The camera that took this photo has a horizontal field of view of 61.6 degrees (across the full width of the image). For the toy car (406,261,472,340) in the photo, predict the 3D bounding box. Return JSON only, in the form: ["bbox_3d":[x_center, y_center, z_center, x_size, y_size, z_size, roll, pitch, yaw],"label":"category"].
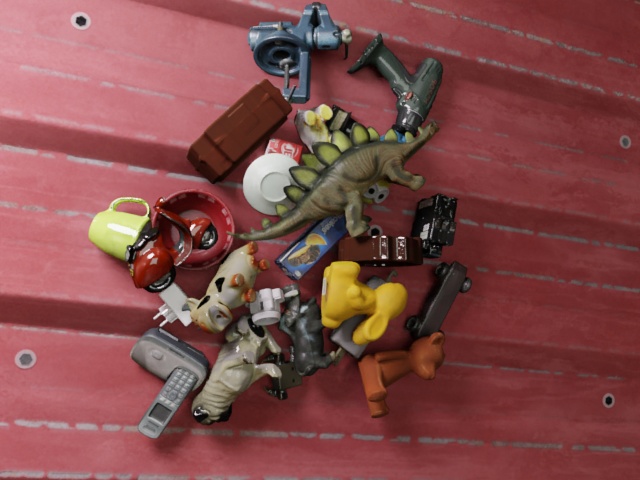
[{"bbox_3d":[0.268,0.142,1.211,0.089,0.053,0.202,29,84,-16],"label":"toy car"}]

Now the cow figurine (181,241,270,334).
[{"bbox_3d":[-0.185,0.099,1.040,0.085,0.127,0.195,53,33,-27],"label":"cow figurine"}]

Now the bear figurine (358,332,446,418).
[{"bbox_3d":[0.184,0.279,1.135,0.196,0.120,0.132,-10,47,-2],"label":"bear figurine"}]

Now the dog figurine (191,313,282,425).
[{"bbox_3d":[-0.184,0.255,1.071,0.190,0.172,0.121,-39,114,17],"label":"dog figurine"}]

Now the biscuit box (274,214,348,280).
[{"bbox_3d":[-0.002,-0.003,1.141,0.202,0.063,0.059,-45,99,-13],"label":"biscuit box"}]

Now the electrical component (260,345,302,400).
[{"bbox_3d":[-0.080,0.276,1.115,0.078,0.045,0.102,-11,92,-44],"label":"electrical component"}]

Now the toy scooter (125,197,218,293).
[{"bbox_3d":[-0.286,0.001,0.983,0.184,0.075,0.135,-43,125,-16],"label":"toy scooter"}]

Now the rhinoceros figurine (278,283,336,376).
[{"bbox_3d":[-0.034,0.183,1.110,0.112,0.073,0.190,-8,78,-20],"label":"rhinoceros figurine"}]

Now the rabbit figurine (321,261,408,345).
[{"bbox_3d":[0.093,0.123,1.067,0.173,0.122,0.162,5,69,-13],"label":"rabbit figurine"}]

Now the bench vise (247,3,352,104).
[{"bbox_3d":[-0.042,-0.371,1.113,0.224,0.128,0.240,4,68,-8],"label":"bench vise"}]

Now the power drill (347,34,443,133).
[{"bbox_3d":[0.164,-0.341,1.199,0.207,0.086,0.232,36,77,-7],"label":"power drill"}]

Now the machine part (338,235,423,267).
[{"bbox_3d":[0.126,0.024,1.116,0.179,0.179,0.056,2,83,-15],"label":"machine part"}]

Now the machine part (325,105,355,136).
[{"bbox_3d":[0.077,-0.238,1.191,0.139,0.039,0.084,26,72,-11],"label":"machine part"}]

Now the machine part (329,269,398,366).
[{"bbox_3d":[0.096,0.163,1.149,0.079,0.079,0.243,38,79,-10],"label":"machine part"}]

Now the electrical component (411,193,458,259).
[{"bbox_3d":[0.249,-0.027,1.184,0.058,0.115,0.134,13,84,-11],"label":"electrical component"}]

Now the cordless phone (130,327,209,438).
[{"bbox_3d":[-0.315,0.273,1.030,0.146,0.089,0.184,34,83,-11],"label":"cordless phone"}]

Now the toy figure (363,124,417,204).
[{"bbox_3d":[0.137,-0.160,1.158,0.082,0.089,0.180,27,96,-4],"label":"toy figure"}]

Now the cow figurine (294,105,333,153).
[{"bbox_3d":[0.000,-0.201,1.146,0.068,0.098,0.167,-33,113,-24],"label":"cow figurine"}]

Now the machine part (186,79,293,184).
[{"bbox_3d":[-0.156,-0.203,1.039,0.201,0.201,0.087,-46,103,-13],"label":"machine part"}]

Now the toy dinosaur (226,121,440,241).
[{"bbox_3d":[0.042,-0.106,1.069,0.471,0.105,0.198,-38,95,-4],"label":"toy dinosaur"}]
